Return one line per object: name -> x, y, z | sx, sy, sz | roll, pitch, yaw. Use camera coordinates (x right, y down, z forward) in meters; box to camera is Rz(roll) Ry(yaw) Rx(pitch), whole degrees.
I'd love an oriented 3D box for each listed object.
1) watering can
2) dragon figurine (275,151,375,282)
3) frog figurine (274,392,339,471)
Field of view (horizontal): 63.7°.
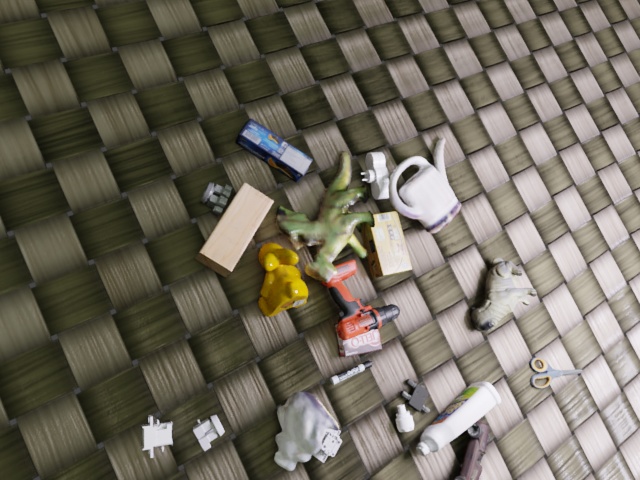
watering can -> 0.332, -0.159, 1.507 | 0.353, 0.102, 0.224 | -40, 94, -36
dragon figurine -> 0.004, -0.068, 1.352 | 0.243, 0.119, 0.419 | -4, 56, -13
frog figurine -> -0.053, 0.436, 1.181 | 0.161, 0.120, 0.139 | -39, 59, -17
